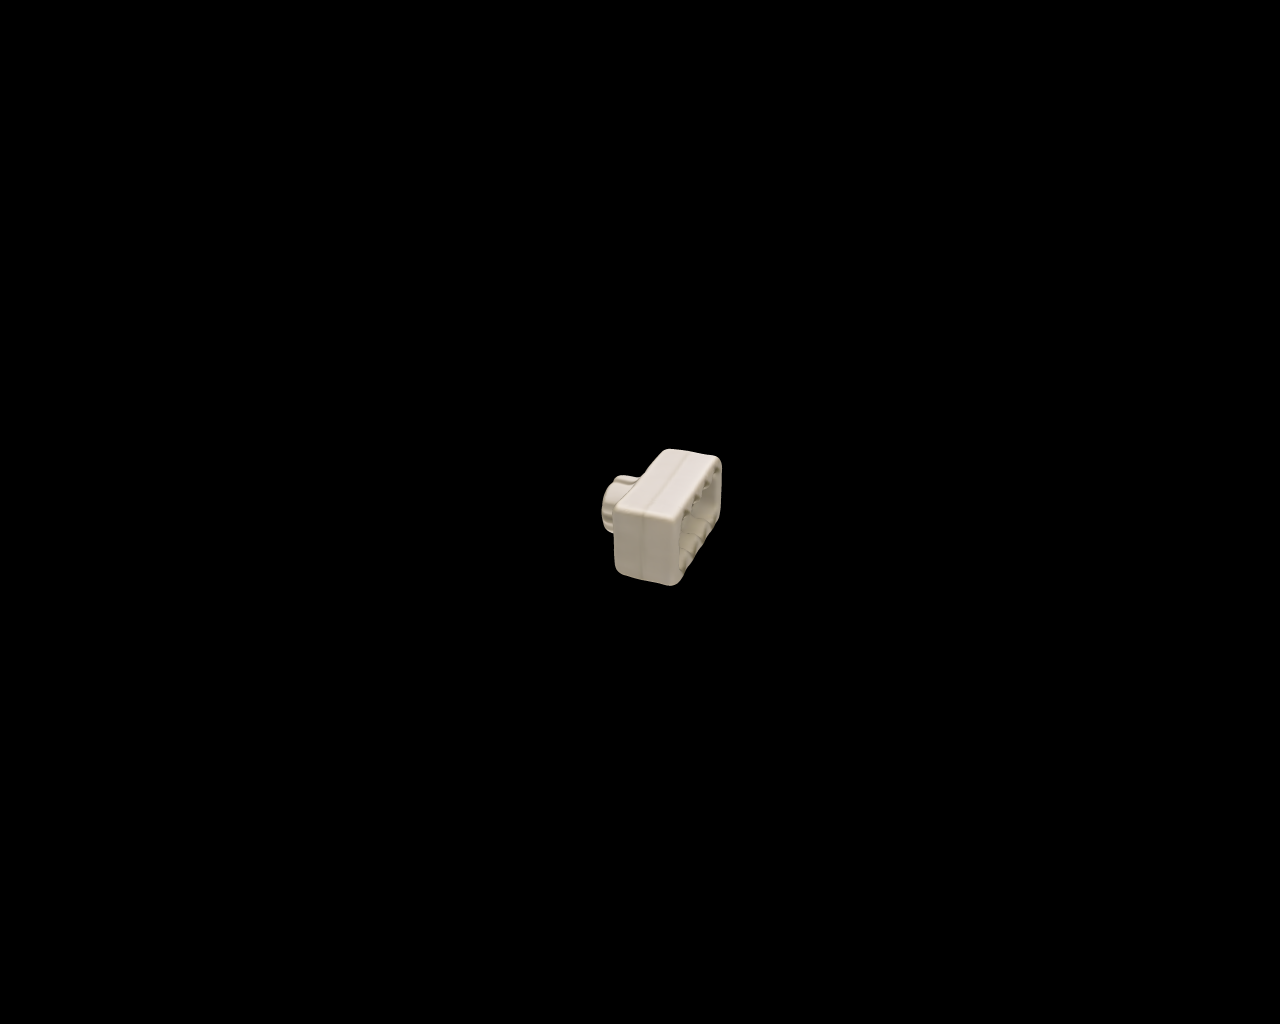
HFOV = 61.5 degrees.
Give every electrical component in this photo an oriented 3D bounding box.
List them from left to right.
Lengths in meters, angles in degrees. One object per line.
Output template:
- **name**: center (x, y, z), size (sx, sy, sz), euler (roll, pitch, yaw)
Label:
- **electrical component**: center (0.001, -0.003, 0.650), size (0.076, 0.047, 0.083), euler (12, 33, 19)
